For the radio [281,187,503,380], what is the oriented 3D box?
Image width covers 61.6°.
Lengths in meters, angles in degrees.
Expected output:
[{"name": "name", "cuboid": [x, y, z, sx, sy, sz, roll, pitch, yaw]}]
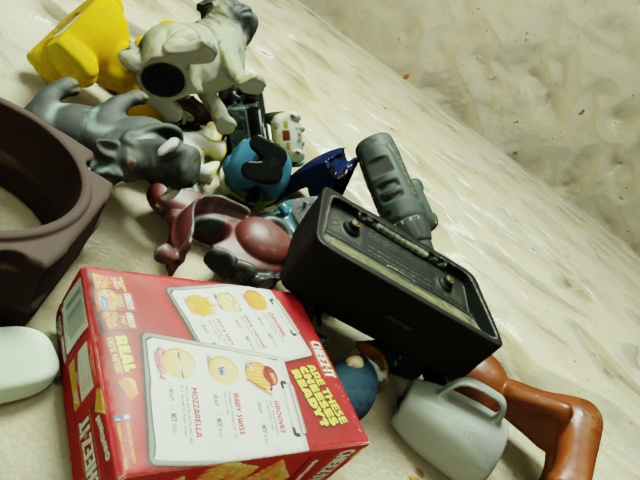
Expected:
[{"name": "radio", "cuboid": [0.076, 0.045, 0.579, 0.229, 0.073, 0.131, 31, 28, -16]}]

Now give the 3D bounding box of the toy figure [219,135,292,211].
[{"name": "toy figure", "cuboid": [-0.079, -0.079, 0.672, 0.089, 0.082, 0.180, 45, -13, -13]}]

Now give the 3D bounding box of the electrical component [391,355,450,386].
[{"name": "electrical component", "cuboid": [0.115, 0.134, 0.649, 0.047, 0.075, 0.119, 25, 33, -24]}]

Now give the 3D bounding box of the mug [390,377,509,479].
[{"name": "mug", "cuboid": [0.134, 0.187, 0.559, 0.107, 0.109, 0.081, 29, 30, 8]}]

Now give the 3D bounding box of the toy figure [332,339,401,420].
[{"name": "toy figure", "cuboid": [0.043, 0.138, 0.557, 0.058, 0.064, 0.154, 43, 26, 11]}]

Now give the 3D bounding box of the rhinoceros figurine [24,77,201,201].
[{"name": "rhinoceros figurine", "cuboid": [-0.210, -0.101, 0.542, 0.190, 0.073, 0.112, 16, 35, 3]}]

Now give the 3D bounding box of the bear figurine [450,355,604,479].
[{"name": "bear figurine", "cuboid": [0.225, 0.211, 0.645, 0.196, 0.120, 0.132, 20, 65, 19]}]

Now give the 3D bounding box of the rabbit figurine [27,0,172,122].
[{"name": "rabbit figurine", "cuboid": [-0.251, -0.214, 0.686, 0.173, 0.122, 0.162, 50, 52, -32]}]

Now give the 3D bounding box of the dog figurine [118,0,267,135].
[{"name": "dog figurine", "cuboid": [-0.159, -0.248, 0.669, 0.172, 0.121, 0.191, 22, 44, -43]}]

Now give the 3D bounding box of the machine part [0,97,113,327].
[{"name": "machine part", "cuboid": [-0.279, -0.038, 0.403, 0.201, 0.087, 0.201, 32, 26, -16]}]

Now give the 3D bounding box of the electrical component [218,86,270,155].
[{"name": "electrical component", "cuboid": [-0.109, -0.174, 0.788, 0.058, 0.114, 0.134, -8, 19, 2]}]

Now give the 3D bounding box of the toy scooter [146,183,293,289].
[{"name": "toy scooter", "cuboid": [-0.108, 0.004, 0.568, 0.184, 0.075, 0.135, 29, 27, -12]}]

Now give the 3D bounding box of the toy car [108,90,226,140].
[{"name": "toy car", "cuboid": [-0.225, -0.210, 0.789, 0.202, 0.053, 0.089, 33, 30, -14]}]

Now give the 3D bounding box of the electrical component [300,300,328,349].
[{"name": "electrical component", "cuboid": [-0.012, 0.078, 0.587, 0.045, 0.078, 0.102, 9, 25, -4]}]

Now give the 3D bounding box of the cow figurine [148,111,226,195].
[{"name": "cow figurine", "cuboid": [-0.174, -0.113, 0.685, 0.098, 0.068, 0.167, 23, 29, -17]}]

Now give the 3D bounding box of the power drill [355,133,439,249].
[{"name": "power drill", "cuboid": [0.129, -0.041, 0.822, 0.232, 0.086, 0.207, 68, 20, 9]}]

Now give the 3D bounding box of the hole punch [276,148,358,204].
[{"name": "hole punch", "cuboid": [-0.003, -0.089, 0.816, 0.092, 0.115, 0.142, 33, 25, 6]}]

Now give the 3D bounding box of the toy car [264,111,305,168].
[{"name": "toy car", "cuboid": [-0.048, -0.147, 0.804, 0.056, 0.073, 0.202, -6, 5, 0]}]

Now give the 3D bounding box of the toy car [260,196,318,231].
[{"name": "toy car", "cuboid": [-0.001, -0.002, 0.685, 0.109, 0.103, 0.162, 9, 37, -44]}]
